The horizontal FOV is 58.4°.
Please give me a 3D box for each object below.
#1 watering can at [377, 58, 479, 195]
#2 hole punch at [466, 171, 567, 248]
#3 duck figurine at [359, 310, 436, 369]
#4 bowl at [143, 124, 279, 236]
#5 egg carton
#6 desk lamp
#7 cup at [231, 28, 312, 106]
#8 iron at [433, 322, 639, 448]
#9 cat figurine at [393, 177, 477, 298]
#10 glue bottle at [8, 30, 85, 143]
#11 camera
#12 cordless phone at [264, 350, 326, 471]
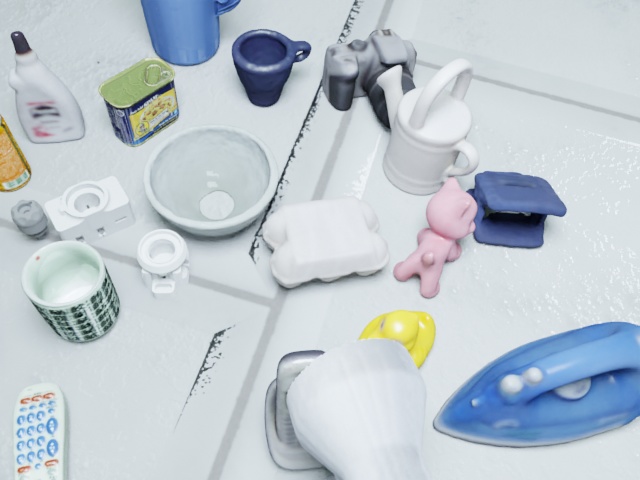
[{"bbox_3d":[0.141,-0.159,0.755,0.172,0.194,0.101,27,59,11],"label":"watering can"},{"bbox_3d":[0.257,-0.054,0.762,0.108,0.091,0.101,4,58,-3],"label":"hole punch"},{"bbox_3d":[0.089,0.107,0.646,0.105,0.086,0.077,-26,64,-20],"label":"duck figurine"},{"bbox_3d":[-0.137,-0.066,0.737,0.167,0.075,0.167,3,58,-4],"label":"bowl"},{"bbox_3d":[0.007,0.003,0.713,0.150,0.069,0.107,-10,59,-12],"label":"egg carton"},{"bbox_3d":[0.048,0.215,0.498,0.118,0.213,0.203,-12,60,-13],"label":"desk lamp"},{"bbox_3d":[-0.071,-0.250,0.848,0.118,0.095,0.091,-16,61,-15],"label":"cup"},{"bbox_3d":[0.254,0.147,0.606,0.258,0.141,0.118,-12,60,-13],"label":"iron"},{"bbox_3d":[0.151,-0.010,0.707,0.067,0.118,0.128,28,59,12],"label":"cat figurine"},{"bbox_3d":[-0.362,-0.195,0.737,0.078,0.173,0.037,-11,60,-12],"label":"glue bottle"},{"bbox_3d":[0.088,-0.238,0.854,0.143,0.101,0.136,-11,60,-12],"label":"camera"},{"bbox_3d":[0.020,0.153,0.551,0.148,0.185,0.094,-7,59,-10],"label":"cordless phone"}]
